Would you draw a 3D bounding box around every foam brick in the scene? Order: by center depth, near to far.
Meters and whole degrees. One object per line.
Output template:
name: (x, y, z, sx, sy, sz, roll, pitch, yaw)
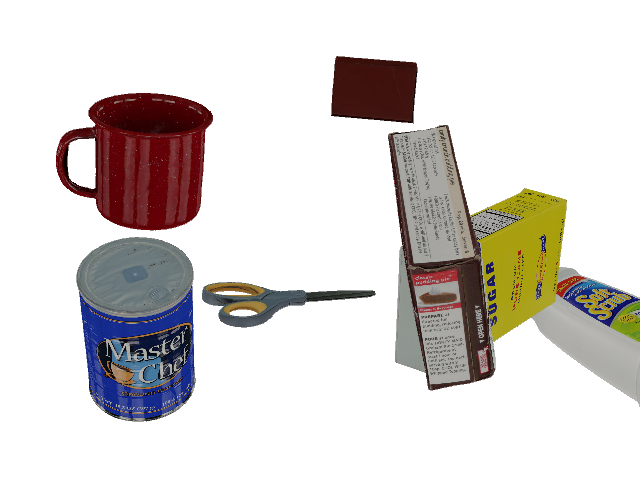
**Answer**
foam brick: (0.050, -0.140, 0.989, 0.078, 0.051, 0.053, 5, 16, 3)

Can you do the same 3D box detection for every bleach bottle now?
bleach bottle: (0.260, 0.079, 1.036, 0.102, 0.068, 0.251, -17, 26, -27)

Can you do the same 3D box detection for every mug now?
mug: (-0.142, -0.059, 0.816, 0.117, 0.081, 0.093, -4, 28, -19)

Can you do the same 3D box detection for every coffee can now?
coffee can: (-0.168, 0.082, 0.988, 0.103, 0.140, 0.103, 2, 39, -2)

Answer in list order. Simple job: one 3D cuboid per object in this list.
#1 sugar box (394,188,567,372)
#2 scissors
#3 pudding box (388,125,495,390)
sugar box: (0.124, 0.028, 0.802, 0.048, 0.093, 0.175, 16, 26, 34)
scissors: (-0.032, 0.073, 1.197, 0.201, 0.016, 0.096, 4, 25, -6)
pudding box: (0.063, 0.007, 0.565, 0.039, 0.090, 0.113, -11, 40, 4)
